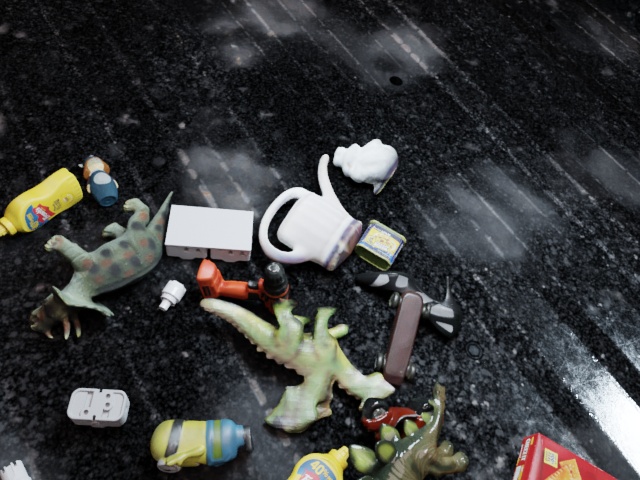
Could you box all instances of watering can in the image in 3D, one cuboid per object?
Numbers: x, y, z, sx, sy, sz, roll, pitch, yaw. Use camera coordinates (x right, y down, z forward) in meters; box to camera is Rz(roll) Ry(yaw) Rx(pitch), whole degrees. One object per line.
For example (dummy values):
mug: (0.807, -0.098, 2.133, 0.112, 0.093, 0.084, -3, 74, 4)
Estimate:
watering can: (0.004, -0.063, 1.249, 0.225, 0.102, 0.354, 31, 56, 8)

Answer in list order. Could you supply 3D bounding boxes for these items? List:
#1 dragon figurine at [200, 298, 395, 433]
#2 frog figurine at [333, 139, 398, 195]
dragon figurine: (-0.052, 0.255, 1.034, 0.410, 0.120, 0.248, 8, 64, -6)
frog figurine: (0.122, -0.213, 1.370, 0.159, 0.121, 0.139, 33, 76, -3)
